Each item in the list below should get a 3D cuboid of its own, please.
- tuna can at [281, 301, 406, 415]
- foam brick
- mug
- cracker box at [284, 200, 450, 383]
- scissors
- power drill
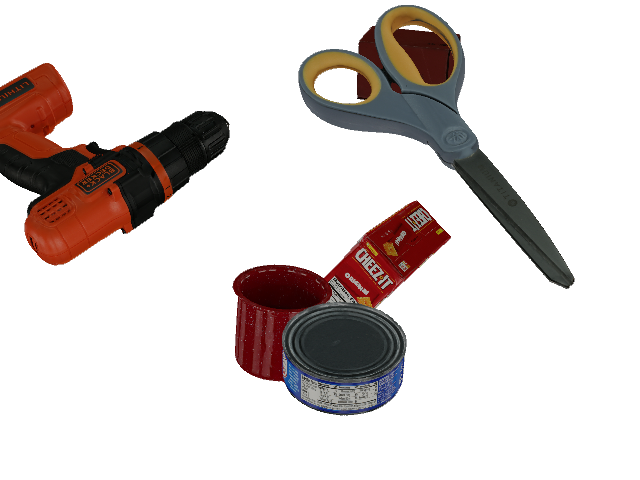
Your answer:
[{"bbox_3d":[0.016,0.081,0.738,0.086,0.034,0.086,1,33,-1],"label":"tuna can"},{"bbox_3d":[0.073,-0.145,0.889,0.078,0.051,0.053,9,27,15],"label":"foam brick"},{"bbox_3d":[-0.030,0.084,1.007,0.117,0.081,0.093,26,32,36],"label":"mug"},{"bbox_3d":[0.036,0.058,1.259,0.214,0.072,0.164,-45,-5,30],"label":"cracker box"},{"bbox_3d":[0.045,-0.046,0.514,0.096,0.202,0.016,-13,-41,2],"label":"scissors"},{"bbox_3d":[-0.190,-0.077,0.863,0.184,0.057,0.188,-36,50,-26],"label":"power drill"}]
